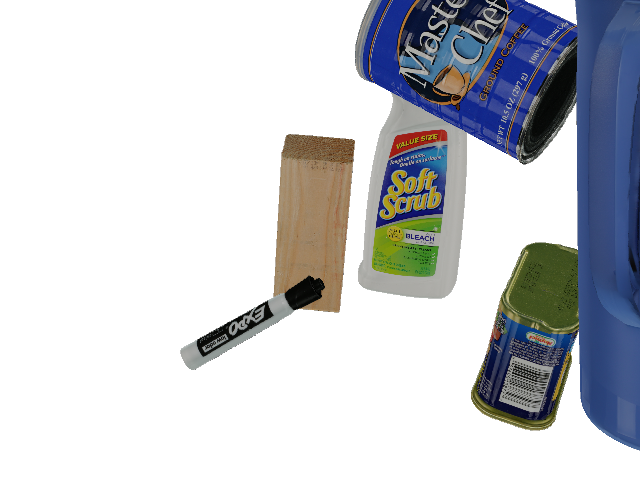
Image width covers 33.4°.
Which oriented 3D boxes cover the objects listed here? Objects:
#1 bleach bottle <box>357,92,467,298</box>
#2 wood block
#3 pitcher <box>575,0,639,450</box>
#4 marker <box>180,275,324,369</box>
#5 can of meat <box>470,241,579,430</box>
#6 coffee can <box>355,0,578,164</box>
[{"bbox_3d":[0.089,-0.069,1.025,0.103,0.251,0.068,8,28,16],"label":"bleach bottle"},{"bbox_3d":[-0.009,-0.023,1.370,0.090,0.206,0.091,5,25,1],"label":"wood block"},{"bbox_3d":[0.184,-0.014,0.531,0.149,0.243,0.145,-4,19,-4],"label":"pitcher"},{"bbox_3d":[-0.050,0.061,0.791,0.121,0.020,0.020,-30,-7,13],"label":"marker"},{"bbox_3d":[0.143,0.060,0.709,0.057,0.084,0.102,18,35,14],"label":"can of meat"},{"bbox_3d":[0.110,-0.132,0.765,0.140,0.103,0.102,32,12,21],"label":"coffee can"}]
